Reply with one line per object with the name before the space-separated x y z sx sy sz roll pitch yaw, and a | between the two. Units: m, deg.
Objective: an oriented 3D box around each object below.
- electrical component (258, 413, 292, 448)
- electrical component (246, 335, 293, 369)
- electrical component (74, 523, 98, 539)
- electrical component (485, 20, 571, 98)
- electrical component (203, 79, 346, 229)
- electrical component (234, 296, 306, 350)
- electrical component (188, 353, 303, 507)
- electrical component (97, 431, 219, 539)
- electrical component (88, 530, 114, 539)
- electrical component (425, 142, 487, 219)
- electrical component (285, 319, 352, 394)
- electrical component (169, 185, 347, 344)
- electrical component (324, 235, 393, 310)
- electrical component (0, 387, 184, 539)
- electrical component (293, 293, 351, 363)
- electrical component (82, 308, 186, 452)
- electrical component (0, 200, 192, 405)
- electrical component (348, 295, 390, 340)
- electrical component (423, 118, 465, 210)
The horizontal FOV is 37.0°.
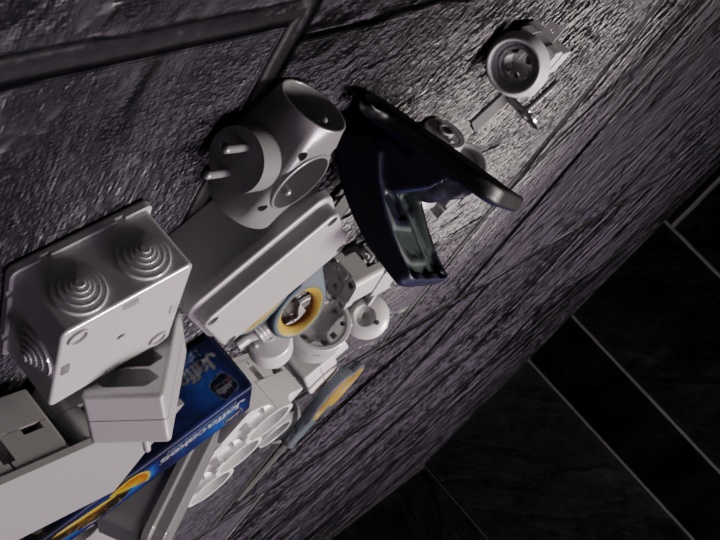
electrical component | -0.101 0.142 1.067 0.048 0.055 0.066 -40 166 -8
electrical component | -0.078 0.066 0.931 0.040 0.040 0.078 -38 166 -14
electrical component | -0.244 0.204 0.886 0.040 0.046 0.040 -39 166 -12
electrical component | 0.121 -0.153 0.792 0.066 0.048 0.055 -50 172 29
electrical component | -0.056 -0.061 0.590 0.077 0.044 0.079 -49 165 27
electrical component | -0.076 0.042 0.874 0.061 0.035 0.035 -38 166 -6
electrical component | -0.131 0.149 0.994 0.150 0.061 0.089 -49 165 27
electrical component | -0.165 0.171 0.887 0.078 0.057 0.113 112 3 -62
electrical component | -0.253 0.241 0.991 0.099 0.064 0.099 -45 180 0
electrical component | 0.079 -0.078 0.907 0.066 0.048 0.055 -36 173 -23
electrical component | -0.037 0.074 1.052 0.076 0.047 0.083 -40 166 -10
electrical component | -0.068 -0.012 0.680 0.113 0.057 0.078 -40 166 -7
electrical component | 0.000 0.000 0.937 0.064 0.042 0.081 -29 161 -37
electrical component | -0.215 0.120 0.680 0.105 0.060 0.186 -50 164 30
electrical component | -0.039 0.054 0.973 0.055 0.055 0.047 -36 169 -23
electrical component | -0.134 0.077 0.660 0.047 0.083 0.075 -2 125 0
electrical component | -0.145 0.020 0.590 0.100 0.048 0.099 -32 163 -35
electrical component | 0.009 0.047 1.104 0.048 0.048 0.062 -43 173 4
electrical component | 0.053 -0.084 0.829 0.044 0.044 0.065 -27 155 -46
